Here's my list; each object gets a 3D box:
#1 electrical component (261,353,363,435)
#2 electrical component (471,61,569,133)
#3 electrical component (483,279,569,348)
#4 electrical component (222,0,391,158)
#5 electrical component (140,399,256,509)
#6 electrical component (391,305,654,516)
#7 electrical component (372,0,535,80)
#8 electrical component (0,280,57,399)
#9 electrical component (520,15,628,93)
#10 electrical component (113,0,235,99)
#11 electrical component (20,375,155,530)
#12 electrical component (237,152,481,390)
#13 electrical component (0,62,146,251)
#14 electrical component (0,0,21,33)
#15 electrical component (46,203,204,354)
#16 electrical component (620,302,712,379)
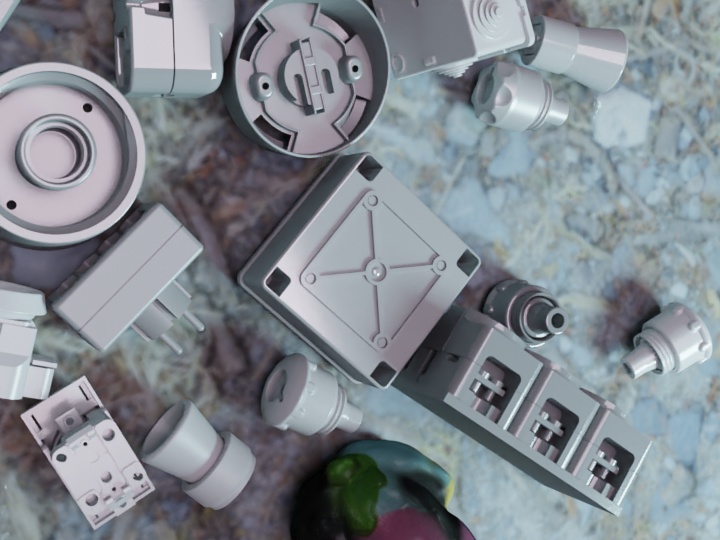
[{"bbox_3d":[-0.027,0.083,0.672,0.062,0.048,0.048,28,82,-28],"label":"electrical component"},{"bbox_3d":[0.110,-0.113,0.719,0.062,0.043,0.043,13,88,-24],"label":"electrical component"},{"bbox_3d":[0.115,0.031,0.717,0.048,0.062,0.048,-1,93,-22],"label":"electrical component"},{"bbox_3d":[-0.034,-0.117,0.648,0.099,0.064,0.099,-1,93,-22],"label":"electrical component"},{"bbox_3d":[-0.096,0.111,0.643,0.055,0.045,0.045,42,77,-19],"label":"electrical component"},{"bbox_3d":[0.105,0.089,0.701,0.150,0.089,0.061,35,79,-20],"label":"electrical component"},{"bbox_3d":[0.051,-0.169,0.663,0.048,0.100,0.099,-23,101,-33],"label":"electrical component"},{"bbox_3d":[-0.205,0.035,0.589,0.078,0.058,0.057,13,91,-22],"label":"electrical component"},{"bbox_3d":[0.143,-0.150,0.733,0.065,0.044,0.044,11,88,-18],"label":"electrical component"},{"bbox_3d":[-0.109,-0.148,0.621,0.059,0.054,0.095,-3,94,-22],"label":"electrical component"},{"bbox_3d":[-0.152,0.106,0.610,0.042,0.064,0.081,-34,104,-19],"label":"electrical component"},{"bbox_3d":[0.000,0.000,0.672,0.109,0.056,0.108,42,77,-19],"label":"electrical component"},{"bbox_3d":[-0.171,-0.064,0.596,0.108,0.060,0.108,-1,93,-22],"label":"electrical component"},{"bbox_3d":[-0.228,-0.112,0.546,0.060,0.105,0.186,32,80,-20],"label":"electrical component"},{"bbox_3d":[-0.124,0.016,0.626,0.083,0.047,0.075,-48,108,-14],"label":"electrical component"},{"bbox_3d":[0.216,0.055,0.771,0.062,0.048,0.048,-29,103,-12],"label":"electrical component"}]
